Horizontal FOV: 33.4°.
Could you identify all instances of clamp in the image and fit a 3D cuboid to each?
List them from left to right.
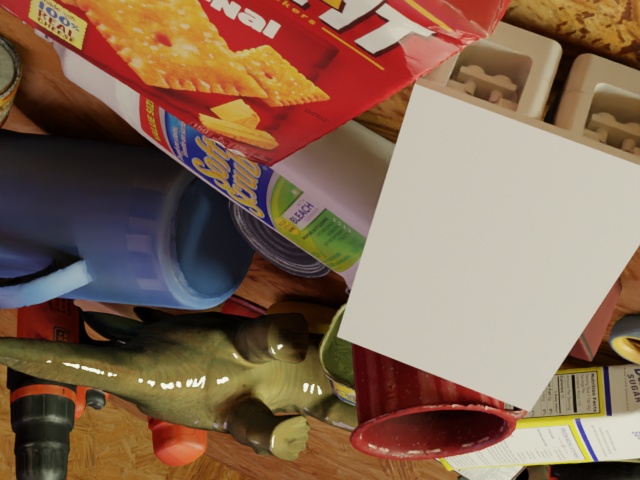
[{"bbox_3d":[0.267,0.183,0.789,0.210,0.036,0.164,-2,157,27],"label":"clamp"}]

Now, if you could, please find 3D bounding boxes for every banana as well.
[{"bbox_3d":[-0.001,0.080,0.990,0.069,0.037,0.198,18,170,-29],"label":"banana"}]

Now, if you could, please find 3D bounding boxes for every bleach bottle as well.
[{"bbox_3d":[-0.052,-0.064,0.608,0.250,0.068,0.103,31,157,-8],"label":"bleach bottle"}]

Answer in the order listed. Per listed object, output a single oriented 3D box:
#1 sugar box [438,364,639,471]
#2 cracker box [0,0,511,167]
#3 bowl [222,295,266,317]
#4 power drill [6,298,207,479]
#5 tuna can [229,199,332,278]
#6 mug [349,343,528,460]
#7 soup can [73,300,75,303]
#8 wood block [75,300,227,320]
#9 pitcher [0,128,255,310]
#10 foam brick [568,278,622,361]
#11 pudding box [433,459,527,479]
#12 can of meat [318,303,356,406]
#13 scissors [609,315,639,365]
[{"bbox_3d":[0.165,0.128,0.764,0.176,0.048,0.093,-10,149,18],"label":"sugar box"},{"bbox_3d":[-0.038,-0.115,0.429,0.164,0.072,0.214,31,161,-16],"label":"cracker box"},{"bbox_3d":[-0.079,0.115,1.163,0.162,0.055,0.162,25,162,8],"label":"bowl"},{"bbox_3d":[-0.180,0.139,0.909,0.057,0.184,0.187,-25,146,31],"label":"power drill"},{"bbox_3d":[-0.017,-0.016,0.705,0.086,0.033,0.086,26,147,18],"label":"tuna can"},{"bbox_3d":[0.071,0.075,0.614,0.117,0.081,0.093,8,149,-21],"label":"mug"},{"bbox_3d":[-0.226,-0.004,0.958,0.068,0.102,0.068,24,162,8],"label":"soup can"},{"bbox_3d":[-0.196,0.033,1.040,0.206,0.090,0.090,29,162,-5],"label":"wood block"},{"bbox_3d":[-0.176,-0.008,0.794,0.243,0.149,0.144,6,171,34],"label":"pitcher"},{"bbox_3d":[0.135,0.026,0.612,0.053,0.051,0.078,17,160,32],"label":"foam brick"},{"bbox_3d":[0.137,0.167,0.952,0.113,0.039,0.090,32,128,0],"label":"pudding box"},{"bbox_3d":[0.053,0.090,0.707,0.102,0.057,0.084,23,164,11],"label":"can of meat"},{"bbox_3d":[0.194,0.042,0.631,0.096,0.016,0.201,8,154,45],"label":"scissors"}]
